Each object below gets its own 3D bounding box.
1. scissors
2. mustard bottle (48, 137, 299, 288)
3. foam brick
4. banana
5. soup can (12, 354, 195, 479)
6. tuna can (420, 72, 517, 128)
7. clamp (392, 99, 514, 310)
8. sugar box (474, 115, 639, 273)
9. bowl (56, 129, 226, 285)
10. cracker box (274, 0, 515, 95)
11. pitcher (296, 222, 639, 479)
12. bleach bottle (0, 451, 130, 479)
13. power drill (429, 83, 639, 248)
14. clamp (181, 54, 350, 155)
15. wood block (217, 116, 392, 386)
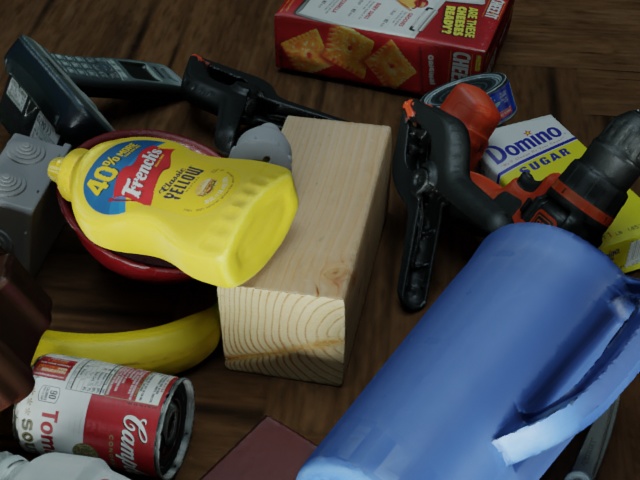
[{"bbox_3d":[0.147,0.163,0.691,0.096,0.016,0.201,8,41,9],"label":"scissors"},{"bbox_3d":[-0.118,-0.030,0.759,0.192,0.058,0.096,16,52,28],"label":"mustard bottle"},{"bbox_3d":[-0.037,0.160,0.668,0.051,0.053,0.078,27,47,28],"label":"foam brick"},{"bbox_3d":[-0.157,0.078,0.778,0.197,0.037,0.069,-5,26,-7],"label":"banana"},{"bbox_3d":[-0.142,0.116,0.707,0.102,0.068,0.068,9,42,11],"label":"soup can"},{"bbox_3d":[0.136,-0.124,0.982,0.086,0.034,0.086,-17,21,7],"label":"tuna can"},{"bbox_3d":[0.097,-0.043,0.821,0.039,0.120,0.171,16,59,-38],"label":"clamp"},{"bbox_3d":[0.201,-0.037,0.899,0.093,0.048,0.176,-16,45,-17],"label":"sugar box"},{"bbox_3d":[-0.132,-0.017,0.852,0.162,0.055,0.162,12,42,-11],"label":"bowl"},{"bbox_3d":[0.080,-0.224,1.096,0.214,0.072,0.164,13,44,14],"label":"cracker box"},{"bbox_3d":[0.102,0.103,0.664,0.145,0.149,0.242,31,51,22],"label":"pitcher"},{"bbox_3d":[-0.111,0.198,0.620,0.251,0.068,0.102,24,46,28],"label":"bleach bottle"},{"bbox_3d":[0.155,-0.051,0.839,0.057,0.184,0.188,26,15,-40],"label":"power drill"},{"bbox_3d":[-0.058,-0.124,0.993,0.164,0.036,0.210,1,26,-32],"label":"clamp"},{"bbox_3d":[-0.005,0.002,0.822,0.091,0.090,0.206,7,42,9],"label":"wood block"}]
